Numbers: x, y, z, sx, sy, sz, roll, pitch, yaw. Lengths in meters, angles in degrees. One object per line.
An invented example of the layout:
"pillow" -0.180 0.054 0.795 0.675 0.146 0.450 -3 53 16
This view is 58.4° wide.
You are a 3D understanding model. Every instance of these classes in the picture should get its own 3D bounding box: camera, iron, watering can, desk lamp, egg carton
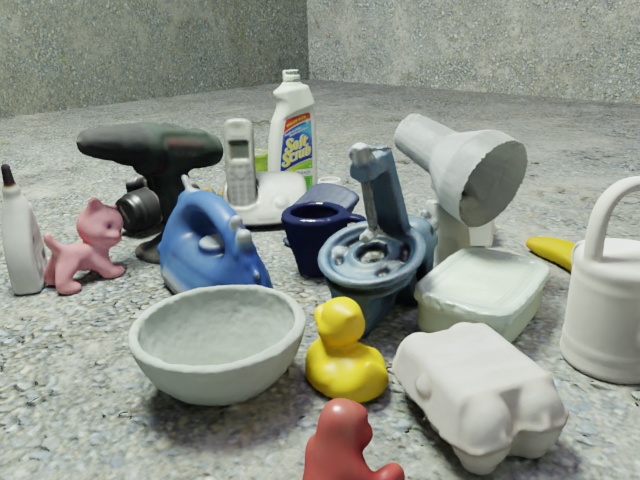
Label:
"camera" -0.300 -0.074 1.008 0.142 0.101 0.137 12 25 31
"iron" -0.124 0.008 0.728 0.119 0.141 0.257 -15 25 -31
"watering can" 0.304 0.035 0.555 0.101 0.194 0.172 -14 25 -28
"desk lamp" 0.164 -0.056 0.773 0.118 0.214 0.202 -16 25 -32
"egg carton" 0.131 0.130 0.498 0.107 0.069 0.150 -9 23 -19

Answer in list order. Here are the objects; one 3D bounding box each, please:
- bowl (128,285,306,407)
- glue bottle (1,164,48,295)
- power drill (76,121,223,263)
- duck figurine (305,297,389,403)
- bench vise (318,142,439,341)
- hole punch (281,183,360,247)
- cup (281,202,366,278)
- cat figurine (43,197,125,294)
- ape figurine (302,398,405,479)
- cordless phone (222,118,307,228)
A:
"bowl" -0.095 0.110 0.557 0.167 0.075 0.167 -1 21 1
"glue bottle" -0.403 -0.018 0.770 0.037 0.173 0.078 -6 22 -10
"power drill" -0.242 -0.078 0.865 0.075 0.208 0.230 15 27 37
"duck figurine" 0.025 0.100 0.558 0.078 0.086 0.104 -13 24 -26
"bench vise" 0.069 -0.015 0.666 0.121 0.220 0.208 6 23 19
"hole punch" 0.001 -0.034 0.897 0.108 0.091 0.101 18 29 41
"cup" 0.007 0.003 0.796 0.117 0.095 0.092 3 22 12
"cat figurine" -0.325 -0.002 0.801 0.067 0.118 0.128 15 27 36
"ape figurine" 0.018 0.155 0.409 0.076 0.092 0.077 -17 26 -33
"cordless phone" -0.097 -0.116 0.984 0.147 0.185 0.094 -4 22 -6
